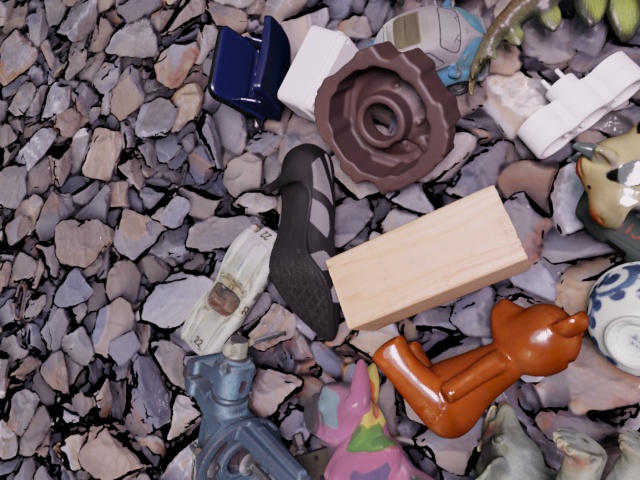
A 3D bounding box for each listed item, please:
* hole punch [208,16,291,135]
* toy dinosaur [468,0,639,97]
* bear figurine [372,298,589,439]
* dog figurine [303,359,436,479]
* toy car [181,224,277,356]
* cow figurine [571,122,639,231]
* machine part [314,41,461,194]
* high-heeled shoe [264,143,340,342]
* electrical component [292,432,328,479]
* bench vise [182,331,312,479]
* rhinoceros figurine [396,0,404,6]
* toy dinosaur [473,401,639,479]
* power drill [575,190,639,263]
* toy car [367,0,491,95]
[{"bbox_3d":[-0.079,-0.233,0.744,0.092,0.115,0.142,-2,78,36],"label":"hole punch"},{"bbox_3d":[0.353,-0.332,0.585,0.471,0.105,0.198,-28,73,19],"label":"toy dinosaur"},{"bbox_3d":[0.175,0.116,0.575,0.196,0.120,0.132,-44,64,9],"label":"bear figurine"},{"bbox_3d":[0.073,0.247,0.603,0.192,0.108,0.219,-3,75,19],"label":"dog figurine"},{"bbox_3d":[-0.118,0.072,0.743,0.074,0.056,0.201,35,96,25],"label":"toy car"},{"bbox_3d":[0.324,-0.090,0.491,0.127,0.085,0.195,42,105,21],"label":"cow figurine"},{"bbox_3d":[0.081,-0.146,0.650,0.180,0.056,0.179,20,127,28],"label":"machine part"},{"bbox_3d":[-0.001,-0.002,0.718,0.086,0.145,0.248,-8,106,35],"label":"high-heeled shoe"},{"bbox_3d":[-0.003,0.285,0.674,0.063,0.021,0.094,-25,71,18],"label":"electrical component"},{"bbox_3d":[-0.083,0.241,0.650,0.241,0.128,0.223,28,101,45],"label":"bench vise"},{"bbox_3d":[0.131,-0.350,0.689,0.191,0.073,0.112,32,82,43],"label":"rhinoceros figurine"},{"bbox_3d":[0.270,0.286,0.439,0.405,0.131,0.192,39,121,40],"label":"toy dinosaur"},{"bbox_3d":[0.400,-0.036,0.532,0.232,0.086,0.207,33,102,27],"label":"power drill"},{"bbox_3d":[0.125,-0.241,0.669,0.162,0.103,0.109,-5,78,21],"label":"toy car"}]
